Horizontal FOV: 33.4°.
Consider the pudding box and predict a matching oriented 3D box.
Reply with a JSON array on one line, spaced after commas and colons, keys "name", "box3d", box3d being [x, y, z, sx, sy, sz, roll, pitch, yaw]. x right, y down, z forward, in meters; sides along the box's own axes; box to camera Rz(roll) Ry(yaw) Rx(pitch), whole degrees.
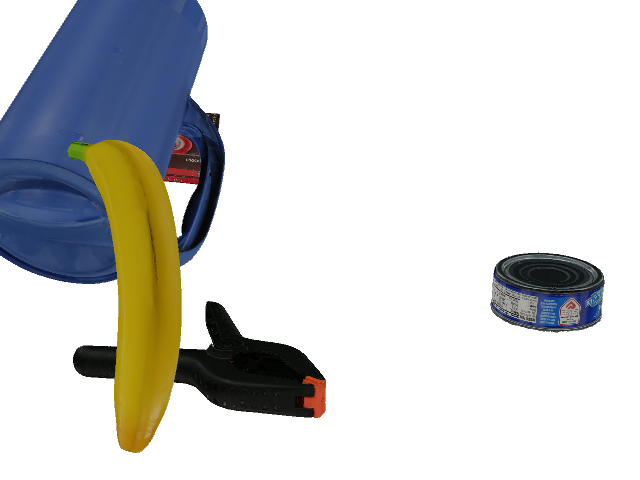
[{"name": "pudding box", "box3d": [-0.150, -0.097, 1.078, 0.090, 0.039, 0.113, 6, 26, -6]}]

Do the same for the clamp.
[{"name": "clamp", "box3d": [-0.074, 0.098, 0.882, 0.210, 0.036, 0.164, 11, 21, 31]}]

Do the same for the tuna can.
[{"name": "tuna can", "box3d": [0.177, 0.039, 0.831, 0.086, 0.034, 0.086, 1, 19, 0]}]

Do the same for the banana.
[{"name": "banana", "box3d": [-0.107, 0.019, 0.618, 0.037, 0.198, 0.070, 1, -23, -34]}]

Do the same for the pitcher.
[{"name": "pitcher", "box3d": [-0.156, -0.092, 0.814, 0.145, 0.242, 0.149, -6, -43, 24]}]
